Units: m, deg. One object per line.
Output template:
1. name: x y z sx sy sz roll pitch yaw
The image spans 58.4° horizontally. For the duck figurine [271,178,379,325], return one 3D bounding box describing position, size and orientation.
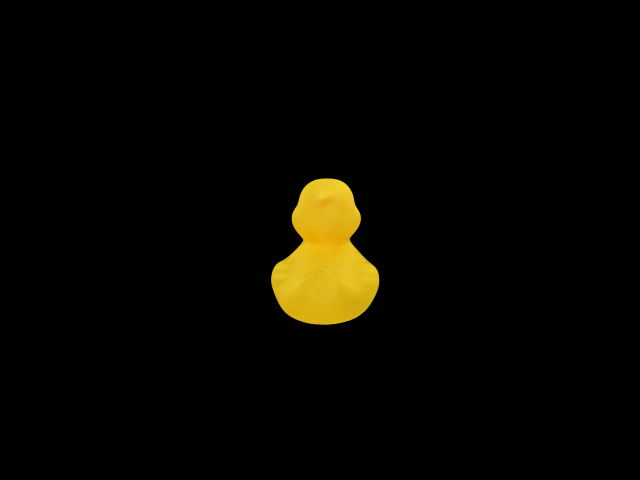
1. duck figurine: 0.004 0.001 0.400 0.077 0.086 0.104 1 23 4
